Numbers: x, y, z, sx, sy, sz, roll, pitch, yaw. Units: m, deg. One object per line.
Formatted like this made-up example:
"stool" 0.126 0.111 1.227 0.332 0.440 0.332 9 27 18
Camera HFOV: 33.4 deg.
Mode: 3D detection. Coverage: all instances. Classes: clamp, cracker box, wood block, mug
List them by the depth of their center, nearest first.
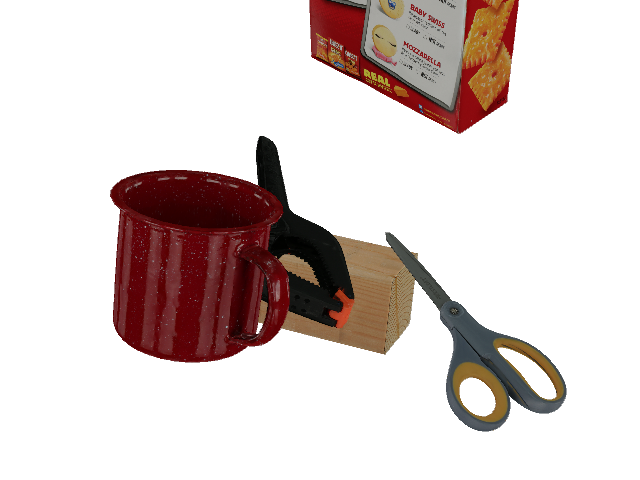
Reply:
"mug" -0.062 0.018 0.583 0.117 0.081 0.093 23 26 33
"cracker box" 0.069 -0.210 0.801 0.072 0.214 0.164 -34 51 -31
"clamp" -0.056 -0.001 0.901 0.164 0.036 0.210 -21 55 -32
"wood block" -0.008 0.047 1.181 0.206 0.091 0.090 13 24 19

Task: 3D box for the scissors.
"scissors" 0.095 0.072 0.819 0.202 0.016 0.096 38 55 26
